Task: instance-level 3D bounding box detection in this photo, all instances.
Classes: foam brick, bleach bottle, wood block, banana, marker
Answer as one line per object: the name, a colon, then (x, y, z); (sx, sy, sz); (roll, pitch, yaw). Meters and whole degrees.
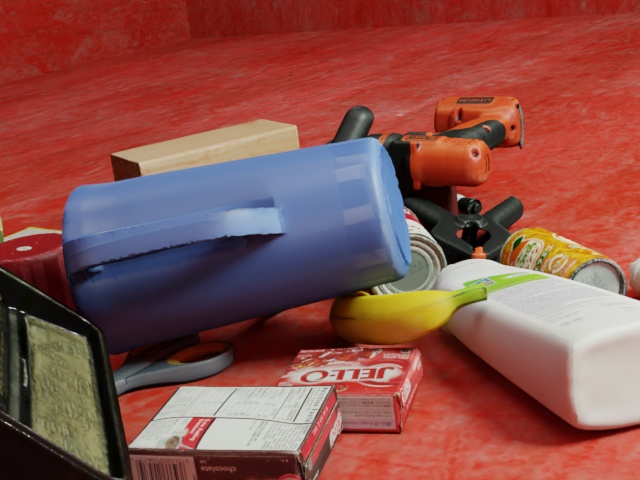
foam brick: (0.102, -0.040, 1.103); (0.078, 0.053, 0.051); (-2, 17, 17)
bleach bottle: (0.152, 0.056, 0.745); (0.102, 0.068, 0.251); (-9, 13, -15)
wood block: (-0.132, -0.077, 1.273); (0.205, 0.090, 0.091); (-17, 18, -29)
banana: (0.046, 0.056, 0.787); (0.069, 0.037, 0.198); (-8, 0, -24)
marker: (0.137, -0.044, 1.161); (0.020, 0.020, 0.121); (-15, 18, -24)

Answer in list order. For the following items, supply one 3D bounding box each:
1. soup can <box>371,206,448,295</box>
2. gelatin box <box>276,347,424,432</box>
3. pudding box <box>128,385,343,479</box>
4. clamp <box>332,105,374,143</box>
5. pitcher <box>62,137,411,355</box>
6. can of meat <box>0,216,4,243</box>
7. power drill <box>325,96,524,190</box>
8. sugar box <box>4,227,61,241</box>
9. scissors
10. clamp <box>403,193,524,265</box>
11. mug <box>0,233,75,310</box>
soup can: (0.066, 0.013, 0.917); (0.068, 0.068, 0.102); (-9, 17, -5)
gelatin box: (0.019, 0.099, 0.714); (0.089, 0.030, 0.073); (-3, 17, 17)
pudding box: (-0.050, 0.123, 0.652); (0.114, 0.039, 0.090); (-1, 17, 16)
clamp: (-0.006, 0.001, 0.944); (0.036, 0.164, 0.209); (20, 51, 26)
pitcher: (-0.062, 0.000, 0.791); (0.243, 0.145, 0.149); (-12, 37, 11)
can of meat: (-0.359, -0.024, 1.026); (0.084, 0.102, 0.057); (-4, 19, 11)
power drill: (0.116, -0.101, 1.107); (0.185, 0.057, 0.187); (8, 25, 32)
sugar box: (-0.330, 0.037, 1.063); (0.094, 0.048, 0.175); (6, 25, 40)
scissors: (-0.137, 0.108, 0.783); (0.096, 0.016, 0.201); (0, 18, 27)
clamp: (0.148, -0.008, 0.994); (0.120, 0.039, 0.171); (-7, 25, -4)
mug: (-0.247, 0.040, 0.946); (0.093, 0.081, 0.117); (-6, 17, 8)
